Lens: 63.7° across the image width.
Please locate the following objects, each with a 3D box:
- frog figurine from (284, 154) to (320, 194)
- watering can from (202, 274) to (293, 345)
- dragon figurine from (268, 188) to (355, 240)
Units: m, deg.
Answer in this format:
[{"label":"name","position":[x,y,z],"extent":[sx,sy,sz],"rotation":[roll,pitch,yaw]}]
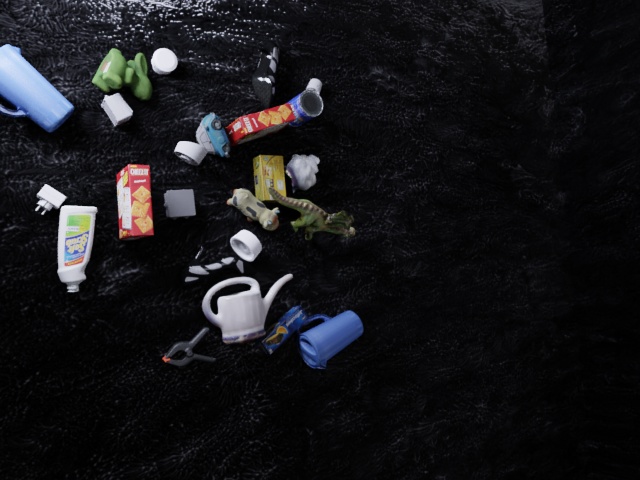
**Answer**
[{"label":"frog figurine","position":[-0.057,-0.265,1.949],"extent":[0.161,0.121,0.138],"rotation":[-31,81,-19]},{"label":"watering can","position":[-0.232,0.234,1.774],"extent":[0.349,0.103,0.225],"rotation":[-7,88,-32]},{"label":"dragon figurine","position":[0.006,-0.093,1.858],"extent":[0.404,0.242,0.124],"rotation":[39,53,-56]}]
